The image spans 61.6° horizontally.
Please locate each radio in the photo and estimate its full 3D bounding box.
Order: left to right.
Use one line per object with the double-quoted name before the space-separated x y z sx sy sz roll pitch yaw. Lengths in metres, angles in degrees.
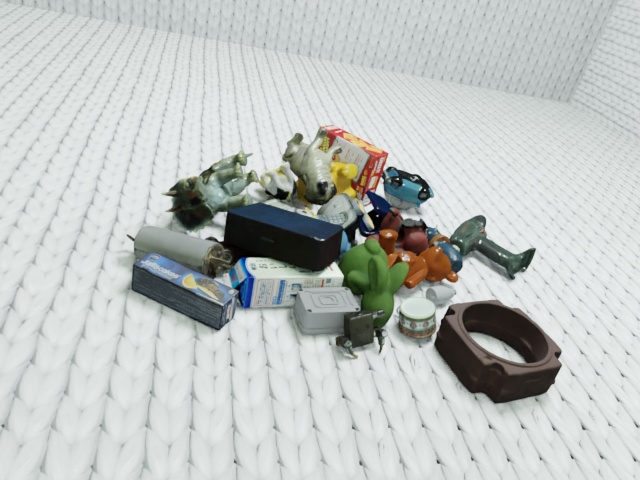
"radio" -0.073 -0.012 1.120 0.230 0.073 0.131 18 20 21

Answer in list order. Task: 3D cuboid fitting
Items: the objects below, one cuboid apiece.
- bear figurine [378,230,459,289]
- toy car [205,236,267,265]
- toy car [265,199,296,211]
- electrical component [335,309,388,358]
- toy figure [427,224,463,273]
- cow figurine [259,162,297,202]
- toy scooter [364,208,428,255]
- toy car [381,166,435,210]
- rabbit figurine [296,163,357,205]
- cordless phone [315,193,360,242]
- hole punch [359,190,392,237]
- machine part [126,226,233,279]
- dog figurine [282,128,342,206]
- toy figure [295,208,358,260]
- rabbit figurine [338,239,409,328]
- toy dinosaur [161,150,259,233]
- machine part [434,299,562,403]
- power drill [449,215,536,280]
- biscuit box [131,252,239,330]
"bear figurine" 0.227 0.047 1.219 0.196 0.131 0.120 -8 43 -22
"toy car" -0.159 0.023 1.165 0.202 0.053 0.089 -4 20 -36
"toy car" -0.139 -0.048 1.290 0.074 0.056 0.202 30 33 24
"electrical component" 0.080 0.174 1.003 0.102 0.078 0.045 -3 15 -26
"toy figure" 0.305 0.023 1.352 0.064 0.057 0.155 -16 40 -7
"cow figurine" -0.109 -0.141 1.408 0.068 0.098 0.167 -29 6 -17
"toy scooter" 0.195 -0.019 1.303 0.184 0.135 0.075 -2 32 -27
"toy car" 0.241 -0.139 1.549 0.161 0.102 0.109 15 30 -20
"rabbit figurine" -0.001 -0.156 1.470 0.163 0.121 0.173 32 45 27
"cordless phone" -0.003 -0.056 1.338 0.184 0.088 0.147 0 33 -14
"hole punch" 0.164 -0.065 1.416 0.116 0.092 0.142 8 27 -17
"machine part" -0.280 0.025 1.068 0.243 0.079 0.079 12 28 20
"dog figurine" -0.036 -0.168 1.369 0.121 0.172 0.190 33 55 -36
"toy figure" -0.003 -0.002 1.236 0.180 0.089 0.082 28 12 -15
"rabbit figurine" 0.117 0.094 1.095 0.121 0.159 0.170 10 44 -26
"toy dinosaur" -0.258 -0.129 1.316 0.192 0.131 0.405 -16 17 5
"machine part" 0.343 0.206 1.040 0.201 0.087 0.202 -2 33 -25
"power drill" 0.456 0.009 1.418 0.207 0.085 0.232 36 39 27
"biscuit box" -0.255 0.093 1.004 0.203 0.062 0.059 22 30 14
